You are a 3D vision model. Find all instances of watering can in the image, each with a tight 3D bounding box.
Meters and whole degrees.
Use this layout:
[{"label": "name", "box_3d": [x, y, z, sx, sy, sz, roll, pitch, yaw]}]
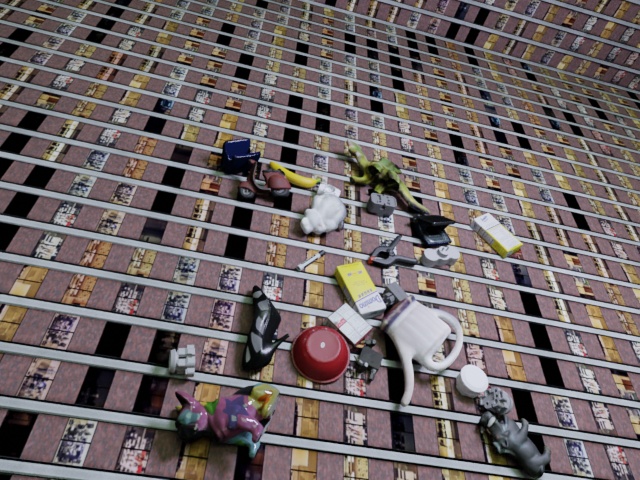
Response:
[{"label": "watering can", "box_3d": [0.262, 0.286, 1.438, 0.226, 0.101, 0.353, 40, 47, 20]}]

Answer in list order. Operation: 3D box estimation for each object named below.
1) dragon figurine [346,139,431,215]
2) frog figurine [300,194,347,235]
[{"label": "dragon figurine", "box_3d": [0.260, -0.250, 1.964, 0.410, 0.119, 0.248, 33, 37, 1]}, {"label": "frog figurine", "box_3d": [0.005, -0.085, 1.697, 0.160, 0.120, 0.139, -8, 70, -41]}]
